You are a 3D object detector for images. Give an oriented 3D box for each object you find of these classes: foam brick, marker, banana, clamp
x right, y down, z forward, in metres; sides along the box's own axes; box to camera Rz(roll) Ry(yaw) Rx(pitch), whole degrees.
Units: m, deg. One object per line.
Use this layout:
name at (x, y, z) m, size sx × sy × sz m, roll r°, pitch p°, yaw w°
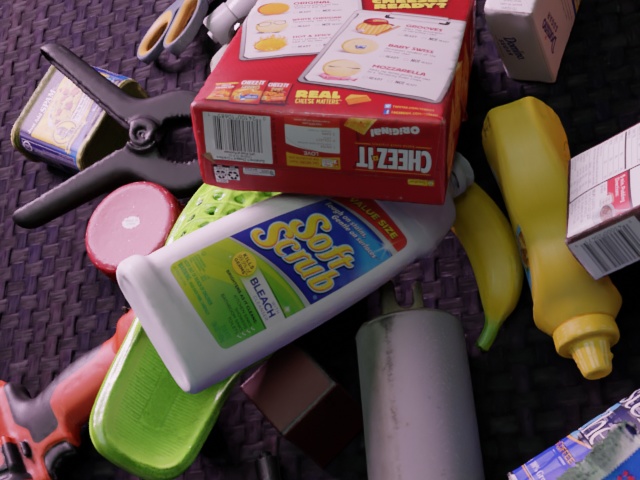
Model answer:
foam brick at (-0.008, 0.114, 0.744) m, size 0.053 × 0.078 × 0.051 m, roll -44°, pitch 55°, yaw -5°
marker at (-0.027, 0.204, 0.740) m, size 0.020 × 0.020 × 0.121 m, roll -22°, pitch 58°, yaw 12°
banana at (0.097, -0.014, 0.789) m, size 0.069 × 0.037 × 0.198 m, roll -31°, pitch 56°, yaw 3°
clamp at (-0.152, -0.093, 0.897) m, size 0.210 × 0.036 × 0.164 m, roll -2°, pitch 76°, yaw 2°

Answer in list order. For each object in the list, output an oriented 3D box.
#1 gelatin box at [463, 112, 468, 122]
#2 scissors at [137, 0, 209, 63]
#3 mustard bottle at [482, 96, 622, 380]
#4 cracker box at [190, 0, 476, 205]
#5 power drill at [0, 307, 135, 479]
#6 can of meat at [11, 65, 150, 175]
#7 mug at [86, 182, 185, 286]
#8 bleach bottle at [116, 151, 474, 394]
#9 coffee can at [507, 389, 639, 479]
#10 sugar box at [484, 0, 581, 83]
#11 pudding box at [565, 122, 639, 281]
gelatin box at (0.067, -0.118, 0.861) m, size 0.089 × 0.030 × 0.073 m, roll -18°, pitch 60°, yaw 13°
scissors at (-0.123, -0.237, 1.010) m, size 0.096 × 0.016 × 0.201 m, roll -26°, pitch 37°, yaw 35°
mustard bottle at (0.159, 0.004, 0.717) m, size 0.058 × 0.096 × 0.191 m, roll -17°, pitch 59°, yaw 12°
cracker box at (0.020, -0.111, 0.754) m, size 0.164 × 0.072 × 0.213 m, roll 5°, pitch 35°, yaw 11°
power drill at (-0.180, 0.152, 0.811) m, size 0.187 × 0.057 × 0.184 m, roll -32°, pitch 60°, yaw 4°
can of meat at (-0.213, -0.108, 0.961) m, size 0.084 × 0.057 × 0.102 m, roll 21°, pitch 75°, yaw 28°
mug at (-0.128, 0.015, 0.844) m, size 0.093 × 0.081 × 0.117 m, roll -29°, pitch 57°, yaw 7°
bleach bottle at (-0.005, 0.001, 0.727) m, size 0.250 × 0.068 × 0.102 m, roll -30°, pitch 88°, yaw -18°
coffee can at (0.197, 0.143, 0.625) m, size 0.140 × 0.102 × 0.103 m, roll -35°, pitch 56°, yaw 4°
sugar box at (0.179, -0.221, 0.828) m, size 0.048 × 0.093 × 0.176 m, roll 13°, pitch 70°, yaw 29°
pudding box at (0.204, -0.037, 0.642) m, size 0.114 × 0.039 × 0.090 m, roll -28°, pitch 27°, yaw 32°
